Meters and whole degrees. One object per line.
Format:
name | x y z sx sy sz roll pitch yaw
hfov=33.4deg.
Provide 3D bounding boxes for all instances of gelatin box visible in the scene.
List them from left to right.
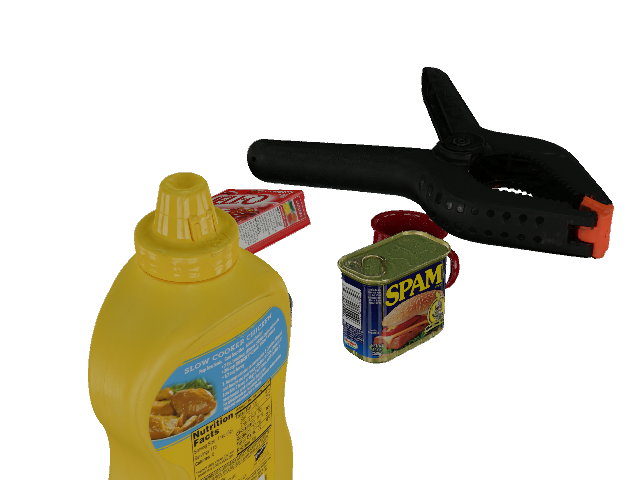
gelatin box | -0.064 -0.013 0.767 0.073 0.030 0.089 -28 21 -38

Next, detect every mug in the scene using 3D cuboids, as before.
mug | 0.113 0.022 1.274 0.117 0.081 0.093 19 28 28

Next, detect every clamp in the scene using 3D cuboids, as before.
clamp | 0.070 -0.040 0.614 0.164 0.036 0.210 -24 38 -27

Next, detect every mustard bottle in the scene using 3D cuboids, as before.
mustard bottle | -0.053 0.058 0.455 0.058 0.192 0.096 28 41 34

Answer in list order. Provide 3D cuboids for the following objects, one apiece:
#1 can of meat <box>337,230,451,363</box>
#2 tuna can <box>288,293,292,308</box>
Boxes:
can of meat | 0.065 0.049 0.933 0.101 0.084 0.058 -22 33 -36
tuna can | -0.074 0.082 1.190 0.086 0.034 0.086 1 36 -1
